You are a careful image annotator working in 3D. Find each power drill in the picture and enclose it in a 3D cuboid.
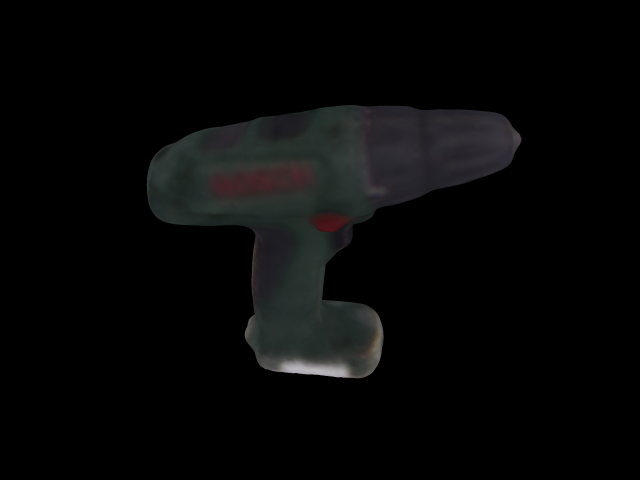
[{"bbox_3d":[0.004,0.001,0.400,0.229,0.208,0.075,4,39,5],"label":"power drill"}]
